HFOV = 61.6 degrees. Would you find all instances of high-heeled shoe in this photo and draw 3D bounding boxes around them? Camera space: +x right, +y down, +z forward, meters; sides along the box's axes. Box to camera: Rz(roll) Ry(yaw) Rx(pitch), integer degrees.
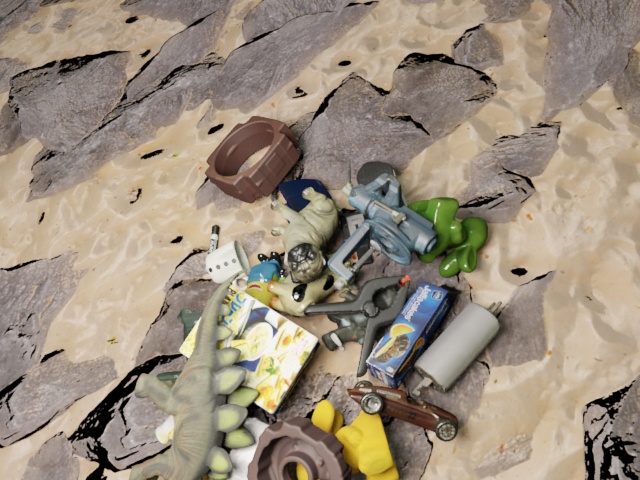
[{"bbox_3d":[0.155,-0.082,1.219,0.086,0.145,0.249,-25,30,8],"label":"high-heeled shoe"}]

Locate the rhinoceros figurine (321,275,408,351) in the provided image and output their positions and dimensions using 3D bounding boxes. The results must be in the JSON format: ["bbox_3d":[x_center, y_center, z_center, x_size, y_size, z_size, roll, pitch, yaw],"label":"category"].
[{"bbox_3d":[0.085,0.152,1.082,0.190,0.073,0.112,-29,70,-8],"label":"rhinoceros figurine"}]

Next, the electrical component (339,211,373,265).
[{"bbox_3d":[0.086,-0.006,1.184,0.075,0.047,0.119,-11,57,6],"label":"electrical component"}]

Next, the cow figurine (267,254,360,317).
[{"bbox_3d":[-0.003,0.086,1.105,0.127,0.085,0.195,25,43,26],"label":"cow figurine"}]

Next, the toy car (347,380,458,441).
[{"bbox_3d":[0.146,0.291,0.936,0.202,0.089,0.053,22,91,-3],"label":"toy car"}]

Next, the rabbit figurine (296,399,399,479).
[{"bbox_3d":[0.035,0.362,0.939,0.173,0.121,0.162,-24,54,3],"label":"rabbit figurine"}]

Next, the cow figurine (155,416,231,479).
[{"bbox_3d":[-0.218,0.378,1.001,0.167,0.068,0.098,40,85,15],"label":"cow figurine"}]

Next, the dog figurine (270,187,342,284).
[{"bbox_3d":[-0.004,0.000,1.090,0.172,0.121,0.191,-23,49,-11],"label":"dog figurine"}]

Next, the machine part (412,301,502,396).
[{"bbox_3d":[0.258,0.201,1.010,0.243,0.079,0.079,-44,61,-13],"label":"machine part"}]

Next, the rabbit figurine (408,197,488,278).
[{"bbox_3d":[0.279,-0.007,1.095,0.170,0.121,0.159,4,77,-26],"label":"rabbit figurine"}]

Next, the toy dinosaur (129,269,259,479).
[{"bbox_3d":[-0.210,0.282,0.931,0.199,0.105,0.471,2,84,8],"label":"toy dinosaur"}]

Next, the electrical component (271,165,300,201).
[{"bbox_3d":[-0.087,-0.146,1.306,0.078,0.045,0.102,-31,51,27],"label":"electrical component"}]

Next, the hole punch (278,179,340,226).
[{"bbox_3d":[-0.029,-0.085,1.231,0.116,0.092,0.142,-25,55,-7],"label":"hole punch"}]

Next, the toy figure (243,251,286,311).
[{"bbox_3d":[-0.119,0.114,1.138,0.082,0.089,0.180,-28,36,43],"label":"toy figure"}]

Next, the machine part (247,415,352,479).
[{"bbox_3d":[-0.033,0.381,0.882,0.180,0.056,0.179,0,91,26],"label":"machine part"}]

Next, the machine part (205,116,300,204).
[{"bbox_3d":[-0.161,-0.194,1.290,0.202,0.087,0.201,24,72,42],"label":"machine part"}]

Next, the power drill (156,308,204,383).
[{"bbox_3d":[-0.220,0.238,1.096,0.232,0.086,0.207,-9,66,7],"label":"power drill"}]

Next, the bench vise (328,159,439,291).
[{"bbox_3d":[0.094,-0.011,1.029,0.224,0.128,0.240,40,77,13],"label":"bench vise"}]

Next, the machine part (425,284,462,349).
[{"bbox_3d":[0.226,0.145,1.070,0.084,0.039,0.139,30,71,36],"label":"machine part"}]

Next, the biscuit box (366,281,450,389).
[{"bbox_3d":[0.168,0.172,1.000,0.059,0.062,0.202,24,64,32],"label":"biscuit box"}]
